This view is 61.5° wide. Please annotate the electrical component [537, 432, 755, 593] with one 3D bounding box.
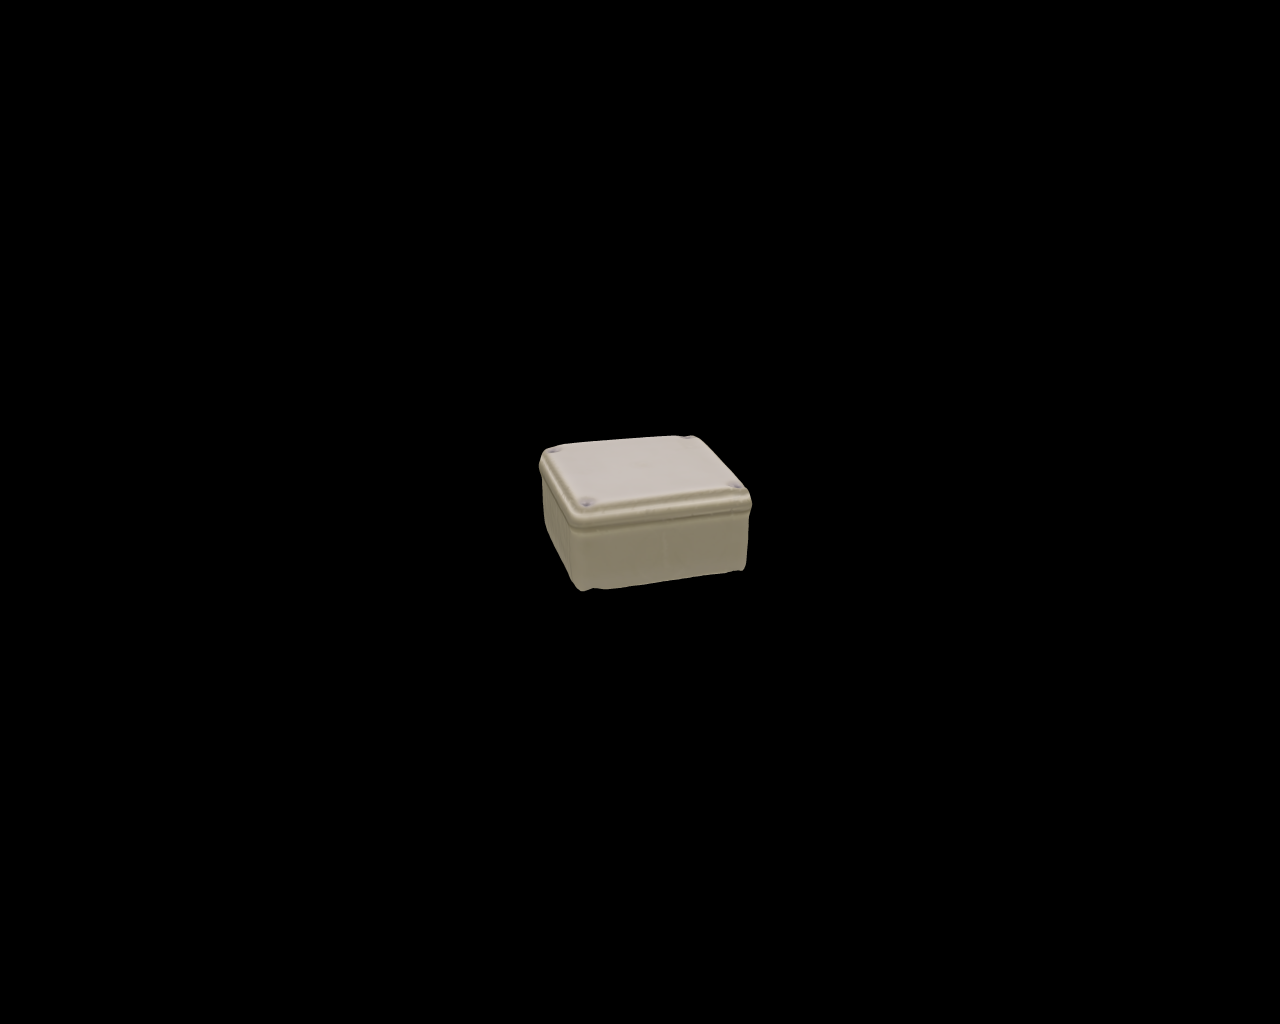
[{"bbox_3d":[0.001,-0.003,0.650,0.109,0.056,0.109,-6,24,-14],"label":"electrical component"}]
